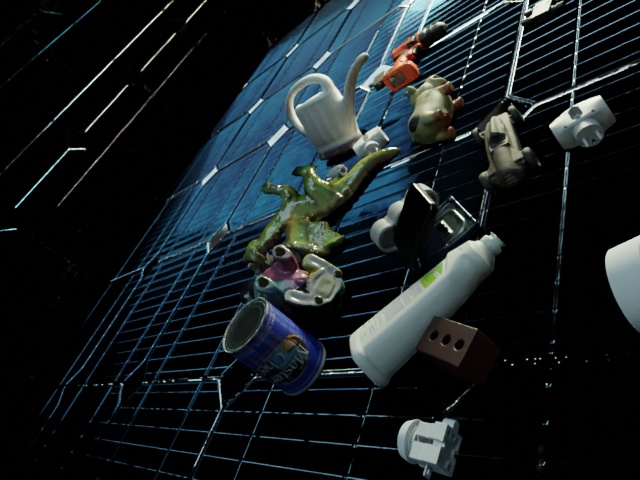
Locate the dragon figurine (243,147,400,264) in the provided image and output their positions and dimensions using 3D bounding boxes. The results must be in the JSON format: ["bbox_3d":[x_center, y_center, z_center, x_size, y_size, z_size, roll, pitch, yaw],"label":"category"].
[{"bbox_3d":[0.003,-0.056,1.118,0.408,0.120,0.249,-23,47,13],"label":"dragon figurine"}]

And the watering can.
[{"bbox_3d":[0.038,-0.321,1.294,0.106,0.222,0.346,-41,19,-33],"label":"watering can"}]
